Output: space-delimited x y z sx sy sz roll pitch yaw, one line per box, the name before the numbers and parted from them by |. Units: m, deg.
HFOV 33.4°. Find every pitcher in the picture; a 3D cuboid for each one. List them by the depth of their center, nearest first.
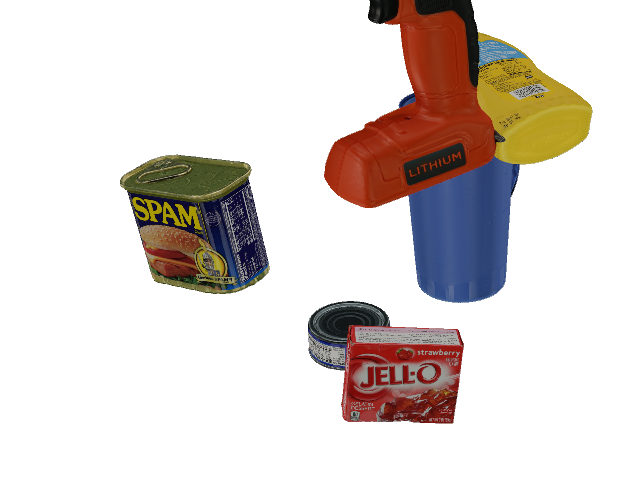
pitcher | 0.172 -0.058 1.267 0.149 0.243 0.145 -3 24 4

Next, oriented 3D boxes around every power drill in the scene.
power drill | 0.035 -0.115 0.588 0.184 0.188 0.057 -20 36 -23

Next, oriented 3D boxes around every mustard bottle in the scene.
mustard bottle | 0.156 -0.144 0.982 0.096 0.058 0.192 -18 42 -17

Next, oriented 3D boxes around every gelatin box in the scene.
gelatin box | 0.063 0.105 0.833 0.089 0.073 0.030 2 26 -3

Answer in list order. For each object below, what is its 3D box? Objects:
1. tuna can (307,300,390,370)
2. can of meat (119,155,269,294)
tuna can | 0.030 0.096 1.093 0.086 0.034 0.086 -3 26 1
can of meat | -0.091 -0.012 0.788 0.102 0.084 0.057 9 33 37
